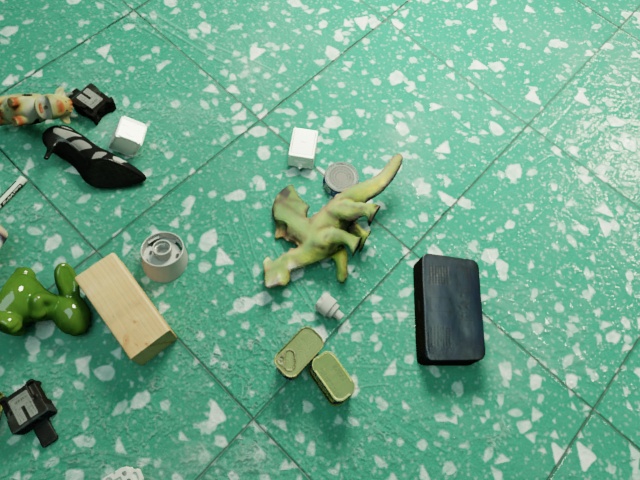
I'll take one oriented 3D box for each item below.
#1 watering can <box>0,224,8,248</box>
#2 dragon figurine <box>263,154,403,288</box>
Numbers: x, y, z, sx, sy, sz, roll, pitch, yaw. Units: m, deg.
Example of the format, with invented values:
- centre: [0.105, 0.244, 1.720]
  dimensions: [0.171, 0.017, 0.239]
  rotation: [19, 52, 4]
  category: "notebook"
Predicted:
- centre: [-0.701, 0.057, 1.017]
  dimensions: [0.348, 0.228, 0.102]
  rotation: [7, -28, 26]
  category: "watering can"
- centre: [0.004, -0.058, 1.158]
  dimensions: [0.244, 0.416, 0.120]
  rotation: [23, -20, 15]
  category: "dragon figurine"
